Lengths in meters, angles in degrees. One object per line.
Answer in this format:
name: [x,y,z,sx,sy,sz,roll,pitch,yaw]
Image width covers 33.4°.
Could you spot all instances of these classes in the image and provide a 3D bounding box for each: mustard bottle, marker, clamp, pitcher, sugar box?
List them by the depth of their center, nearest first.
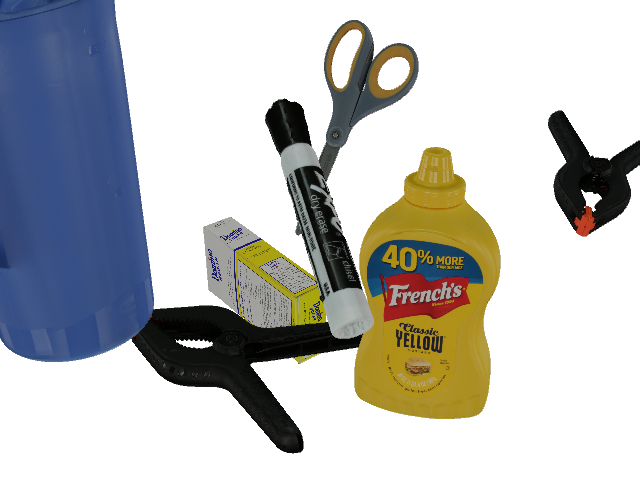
marker: [-0.002,-0.013,0.478,0.020,0.121,0.020,-14,-28,-8]
pitcher: [-0.185,-0.042,0.676,0.149,0.243,0.145,-10,28,-7]
mustard bottle: [0.075,0.028,0.740,0.096,0.192,0.058,8,24,14]
clamp: [-0.066,0.093,0.913,0.210,0.036,0.164,18,36,25]
clamp: [0.283,-0.077,1.134,0.120,0.039,0.171,18,46,20]
sugar box: [-0.062,0.052,1.180,0.048,0.093,0.176,-23,40,-29]

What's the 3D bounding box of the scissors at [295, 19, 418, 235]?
scissors: [0.035,-0.100,0.967,0.096,0.202,0.016,5,-6,15]
